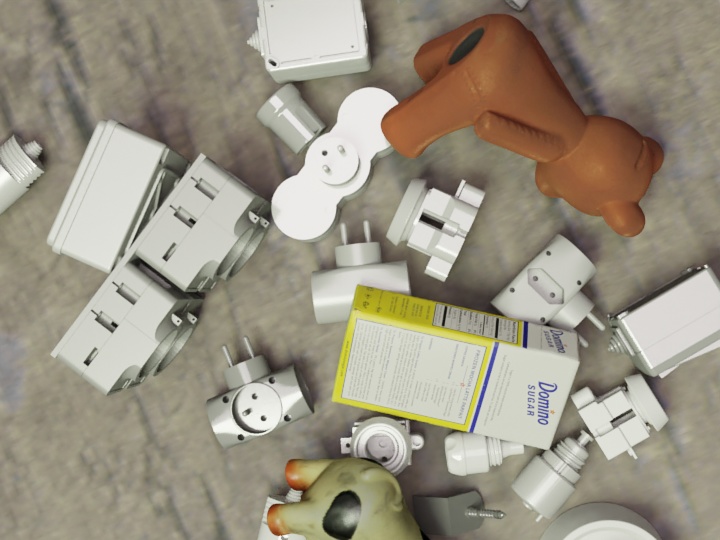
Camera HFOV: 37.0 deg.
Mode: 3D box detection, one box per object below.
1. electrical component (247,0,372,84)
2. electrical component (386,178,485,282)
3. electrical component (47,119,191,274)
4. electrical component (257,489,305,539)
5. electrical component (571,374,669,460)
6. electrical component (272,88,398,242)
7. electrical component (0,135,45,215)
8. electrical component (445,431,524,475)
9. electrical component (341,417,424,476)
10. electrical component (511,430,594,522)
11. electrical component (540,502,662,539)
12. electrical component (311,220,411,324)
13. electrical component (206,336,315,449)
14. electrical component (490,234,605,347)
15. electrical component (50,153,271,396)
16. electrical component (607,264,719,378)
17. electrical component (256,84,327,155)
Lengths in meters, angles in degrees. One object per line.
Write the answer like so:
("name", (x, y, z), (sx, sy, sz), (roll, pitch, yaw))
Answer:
("electrical component", (-0.042, -0.188, 0.865), (0.096, 0.061, 0.061), (-8, 87, 4))
("electrical component", (0.057, -0.038, 0.854), (0.057, 0.058, 0.078), (25, 90, 2))
("electrical component", (-0.187, -0.054, 0.848), (0.056, 0.109, 0.108), (24, 90, 2))
("electrical component", (-0.060, 0.214, 0.860), (0.043, 0.043, 0.081), (14, 89, 5))
("electrical component", (0.207, 0.113, 0.843), (0.055, 0.048, 0.066), (-32, 85, 10))
("electrical component", (-0.018, -0.084, 0.853), (0.052, 0.074, 0.138), (38, 91, 5))
("electrical component", (-0.296, -0.077, 0.889), (0.081, 0.043, 0.043), (-41, 86, 2))
("electrical component", (0.099, 0.144, 0.856), (0.061, 0.035, 0.035), (-7, 87, 2))
("electrical component", (0.017, 0.139, 0.851), (0.066, 0.055, 0.048), (-3, 88, 4))
("electrical component", (0.154, 0.159, 0.848), (0.040, 0.040, 0.078), (40, 91, 5))
("electrical component", (0.191, 0.239, 0.831), (0.108, 0.060, 0.108), (0, 88, 4))
("electrical component", (0.000, 0.000, 0.864), (0.077, 0.043, 0.079), (-7, 88, 4))
("electrical component", (-0.087, 0.093, 0.866), (0.077, 0.044, 0.079), (-23, 87, 3))
("electrical component", (0.158, 0.026, 0.851), (0.079, 0.043, 0.077), (45, 91, 5))
("electrical component", (-0.146, 0.007, 0.843), (0.060, 0.105, 0.186), (37, 91, 3))
("electrical component", (0.239, 0.046, 0.835), (0.096, 0.062, 0.061), (-31, 86, 3))
("electrical component", (-0.055, -0.122, 0.875), (0.040, 0.040, 0.046), (-43, 91, 2))
